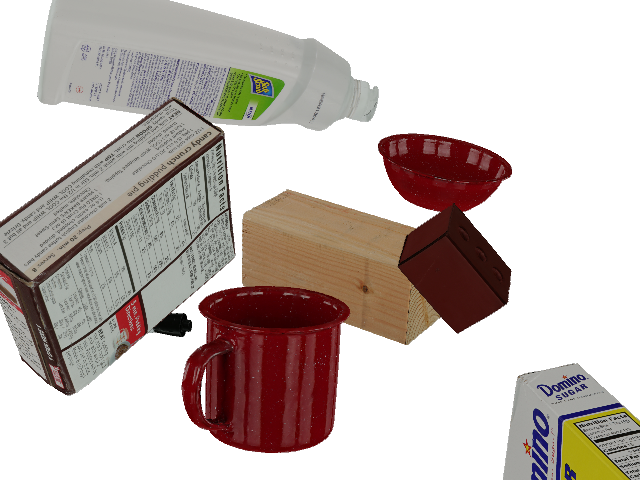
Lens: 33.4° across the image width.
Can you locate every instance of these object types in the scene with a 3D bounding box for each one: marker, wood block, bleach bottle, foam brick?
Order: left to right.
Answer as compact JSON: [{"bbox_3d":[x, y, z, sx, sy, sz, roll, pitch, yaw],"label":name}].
[{"bbox_3d":[-0.161,0.062,0.848,0.121,0.020,0.020,4,1,11],"label":"marker"},{"bbox_3d":[-0.081,-0.126,0.812,0.250,0.068,0.103,11,-33,-13],"label":"bleach bottle"},{"bbox_3d":[0.025,0.025,1.128,0.206,0.091,0.090,18,31,29],"label":"wood block"},{"bbox_3d":[0.106,0.023,0.839,0.051,0.078,0.053,-35,16,27],"label":"foam brick"}]

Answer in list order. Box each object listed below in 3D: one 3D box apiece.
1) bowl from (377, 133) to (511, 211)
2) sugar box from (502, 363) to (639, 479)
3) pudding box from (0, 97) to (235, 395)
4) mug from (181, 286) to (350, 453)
[{"bbox_3d":[0.143,-0.076,1.273,0.162,0.055,0.162,8,24,-4],"label":"bowl"},{"bbox_3d":[0.150,0.144,0.513,0.048,0.093,0.176,-9,27,-22],"label":"sugar box"},{"bbox_3d":[-0.089,0.003,0.475,0.039,0.090,0.113,32,58,24],"label":"pudding box"},{"bbox_3d":[-0.038,0.081,0.654,0.093,0.081,0.117,13,17,37],"label":"mug"}]
